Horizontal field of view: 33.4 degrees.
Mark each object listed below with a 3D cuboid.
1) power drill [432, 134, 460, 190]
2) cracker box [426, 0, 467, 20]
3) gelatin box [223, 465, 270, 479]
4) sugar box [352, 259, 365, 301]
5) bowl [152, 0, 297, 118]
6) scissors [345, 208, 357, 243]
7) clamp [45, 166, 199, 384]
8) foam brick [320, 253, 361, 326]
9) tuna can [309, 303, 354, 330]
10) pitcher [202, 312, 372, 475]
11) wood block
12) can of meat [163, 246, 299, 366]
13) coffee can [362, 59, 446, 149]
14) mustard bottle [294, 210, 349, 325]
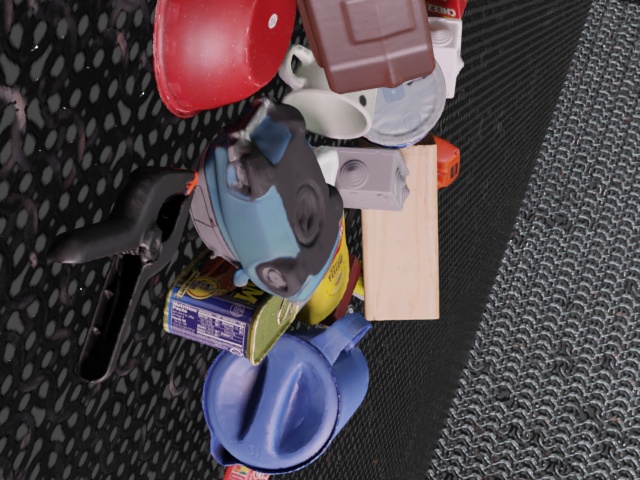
[{"bbox_3d":[0.122,-0.049,1.455,0.187,0.057,0.184,-56,168,-12],"label":"power drill"},{"bbox_3d":[0.152,-0.380,1.242,0.213,0.072,0.164,57,52,-71],"label":"cracker box"},{"bbox_3d":[-0.072,0.241,1.184,0.089,0.030,0.073,60,49,-69],"label":"gelatin box"},{"bbox_3d":[0.084,0.064,1.425,0.176,0.093,0.048,28,80,-75],"label":"sugar box"},{"bbox_3d":[-0.058,-0.161,0.768,0.162,0.055,0.162,17,90,-75],"label":"bowl"},{"bbox_3d":[0.055,-0.066,1.334,0.096,0.016,0.202,-16,121,-72],"label":"scissors"},{"bbox_3d":[-0.129,0.013,0.730,0.171,0.039,0.120,-53,156,-52],"label":"clamp"},{"bbox_3d":[0.009,0.054,1.231,0.051,0.053,0.078,66,42,-67],"label":"foam brick"},{"bbox_3d":[0.013,0.116,1.343,0.086,0.034,0.086,17,90,-75],"label":"tuna can"},{"bbox_3d":[-0.014,0.145,1.095,0.242,0.149,0.145,1,87,-77],"label":"pitcher"},{"bbox_3d":[0.093,-0.018,1.259,0.091,0.090,0.206,-83,171,-74],"label":"wood block"},{"bbox_3d":[-0.071,0.050,0.886,0.102,0.084,0.057,-49,151,-55],"label":"can of meat"},{"bbox_3d":[0.076,-0.148,1.107,0.140,0.103,0.103,-37,143,-85],"label":"coffee can"},{"bbox_3d":[-0.007,0.002,1.109,0.096,0.058,0.191,-58,159,-29],"label":"mustard bottle"}]
